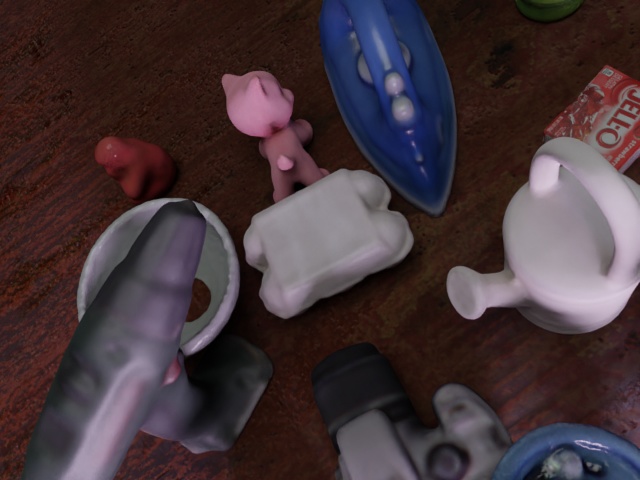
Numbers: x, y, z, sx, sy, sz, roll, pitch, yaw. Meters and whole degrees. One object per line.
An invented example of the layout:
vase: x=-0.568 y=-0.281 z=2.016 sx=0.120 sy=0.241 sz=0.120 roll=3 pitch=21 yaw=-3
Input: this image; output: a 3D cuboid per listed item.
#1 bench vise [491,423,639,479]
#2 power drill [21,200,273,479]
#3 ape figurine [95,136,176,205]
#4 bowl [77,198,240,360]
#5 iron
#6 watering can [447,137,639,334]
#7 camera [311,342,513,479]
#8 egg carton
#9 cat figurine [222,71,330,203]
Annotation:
bench vise: x=0.129 y=0.192 z=0.328 sx=0.207 sy=0.220 sz=0.121 roll=-43 pitch=62 yaw=-2
power drill: x=-0.119 y=0.102 z=0.451 sx=0.075 sy=0.209 sz=0.230 roll=24 pitch=78 yaw=25
ape figurine: x=-0.206 y=-0.083 z=0.620 sx=0.076 sy=0.092 sz=0.078 roll=-13 pitch=66 yaw=13
bowl: x=-0.144 y=0.048 z=0.557 sx=0.167 sy=0.075 sz=0.167 roll=-6 pitch=67 yaw=16
iron: x=0.063 y=-0.159 z=0.534 sx=0.118 sy=0.142 sz=0.258 roll=-21 pitch=64 yaw=10
watering can: x=0.175 y=0.003 z=0.402 sx=0.100 sy=0.194 sz=0.173 roll=38 pitch=84 yaw=27
camera: x=0.057 y=0.141 z=0.439 sx=0.143 sy=0.101 sz=0.136 roll=-30 pitch=63 yaw=5
egg carton: x=0.005 y=0.002 z=0.529 sx=0.150 sy=0.069 sz=0.107 roll=-29 pitch=63 yaw=6
cat figurine: x=-0.048 y=-0.111 z=0.564 sx=0.067 sy=0.118 sz=0.127 roll=-26 pitch=63 yaw=7
